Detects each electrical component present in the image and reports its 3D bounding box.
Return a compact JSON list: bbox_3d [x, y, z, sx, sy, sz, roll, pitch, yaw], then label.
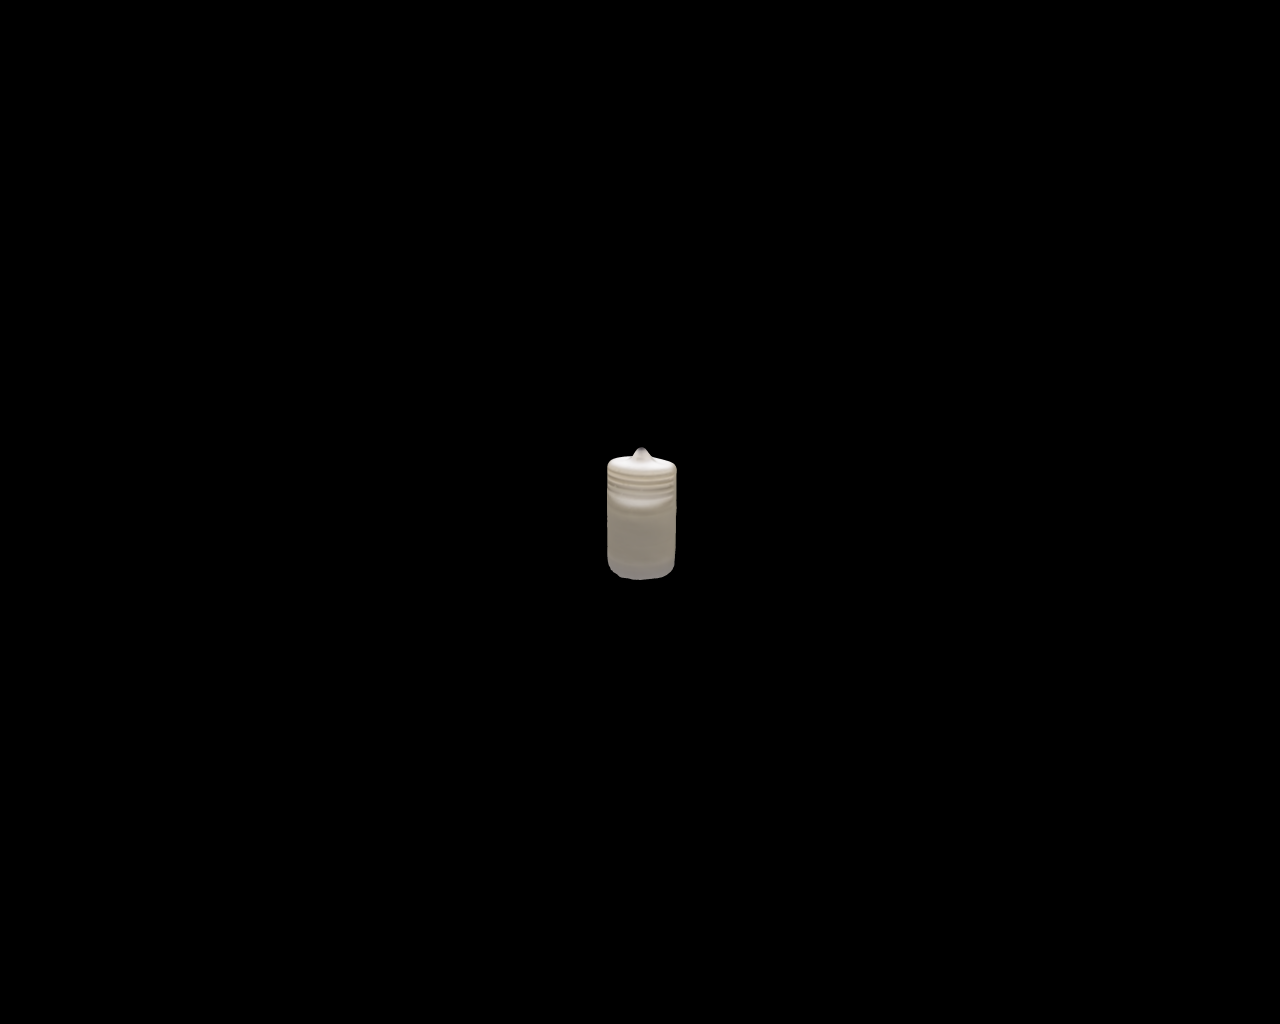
[{"bbox_3d":[0.001,-0.003,0.650,0.043,0.080,0.043,0,24,0],"label":"electrical component"}]
